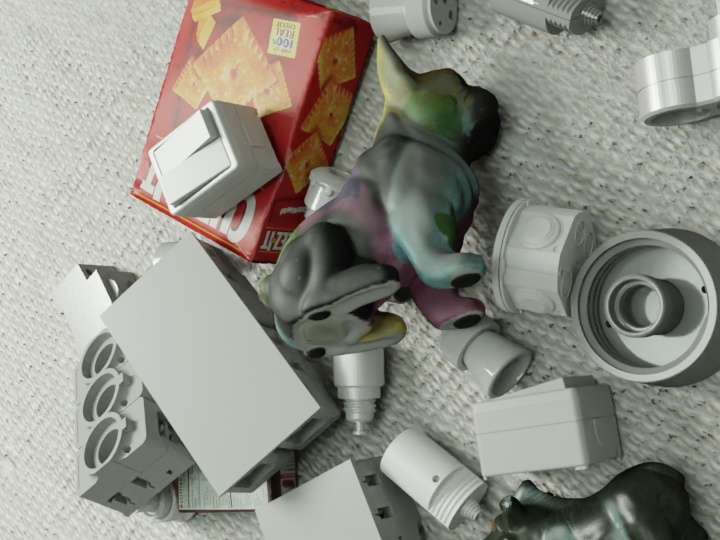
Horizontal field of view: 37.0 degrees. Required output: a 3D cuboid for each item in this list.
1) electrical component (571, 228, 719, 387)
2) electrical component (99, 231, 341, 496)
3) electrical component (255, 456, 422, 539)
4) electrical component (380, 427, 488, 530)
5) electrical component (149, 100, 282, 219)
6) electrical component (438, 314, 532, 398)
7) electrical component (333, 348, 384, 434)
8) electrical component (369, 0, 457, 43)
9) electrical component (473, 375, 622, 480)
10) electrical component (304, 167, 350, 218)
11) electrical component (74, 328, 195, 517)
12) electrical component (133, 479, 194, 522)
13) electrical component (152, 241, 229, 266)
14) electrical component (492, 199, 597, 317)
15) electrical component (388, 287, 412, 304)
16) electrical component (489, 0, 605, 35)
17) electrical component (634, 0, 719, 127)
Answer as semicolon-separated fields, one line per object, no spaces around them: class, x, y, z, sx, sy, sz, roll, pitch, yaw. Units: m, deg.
electrical component;0.191;0.024;0.705;0.108;0.060;0.108;-2;86;36
electrical component;-0.112;0.076;0.874;0.105;0.060;0.186;-42;68;8
electrical component;0.006;0.249;0.827;0.105;0.060;0.186;-33;69;30
electrical component;0.059;0.158;0.804;0.081;0.043;0.043;36;108;32
electrical component;-0.122;-0.083;0.851;0.096;0.061;0.061;-32;73;30
electrical component;0.091;0.060;0.786;0.055;0.045;0.045;41;111;31
electrical component;-0.001;0.091;0.852;0.040;0.040;0.078;-4;85;36
electrical component;0.042;-0.201;0.836;0.055;0.045;0.045;2;89;35
electrical component;0.123;0.109;0.749;0.096;0.062;0.061;-14;79;34
electrical component;-0.025;-0.050;0.877;0.048;0.048;0.062;34;113;32
electrical component;-0.204;0.123;0.942;0.089;0.062;0.150;-40;40;20
electrical component;-0.179;0.204;0.961;0.048;0.062;0.048;-2;86;36
electrical component;-0.151;-0.007;0.966;0.078;0.040;0.040;-3;86;36
electrical component;0.127;-0.007;0.743;0.051;0.080;0.080;9;93;31
electrical component;0.000;0.000;0.838;0.077;0.079;0.043;32;146;33
electrical component;0.137;-0.191;0.767;0.081;0.043;0.043;31;105;32
electrical component;0.242;-0.143;0.683;0.138;0.052;0.073;-10;81;35
